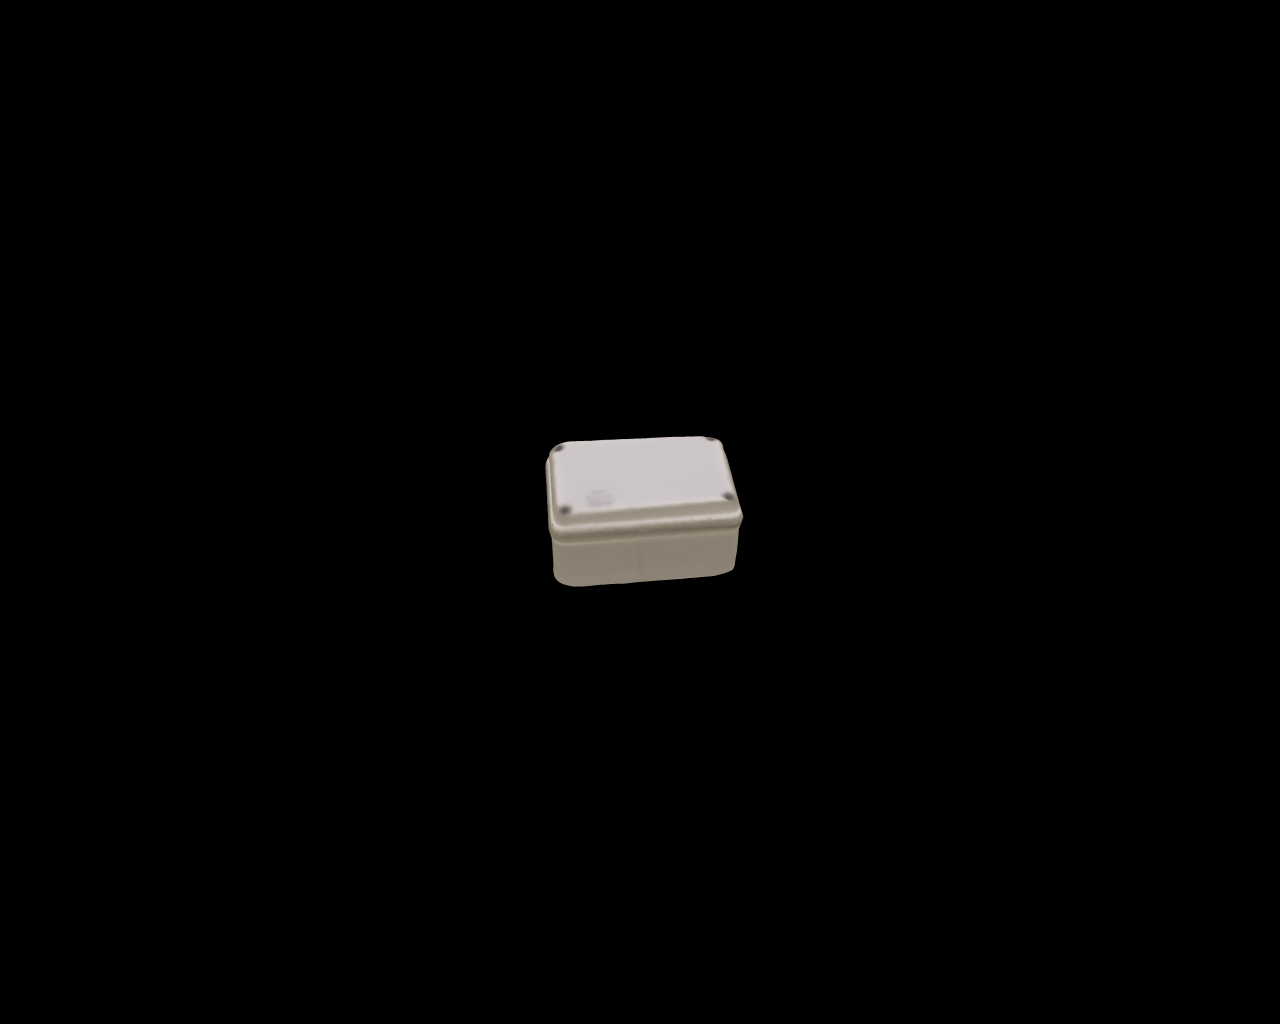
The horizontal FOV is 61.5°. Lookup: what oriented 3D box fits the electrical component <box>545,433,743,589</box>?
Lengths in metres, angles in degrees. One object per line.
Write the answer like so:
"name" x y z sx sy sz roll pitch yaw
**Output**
"electrical component" 0.001 -0.003 0.650 0.113 0.057 0.078 -4 39 -4
